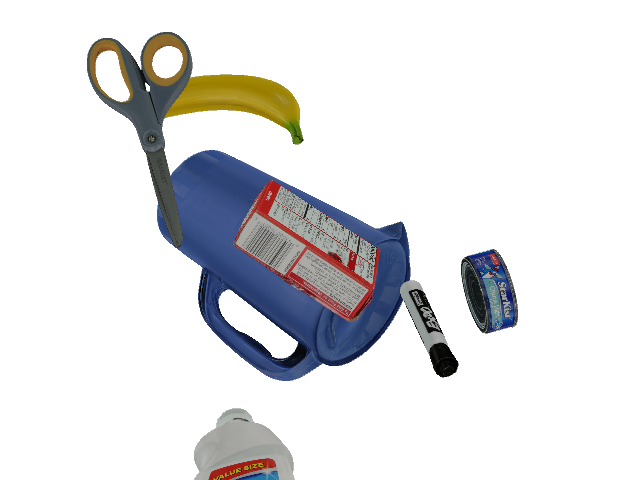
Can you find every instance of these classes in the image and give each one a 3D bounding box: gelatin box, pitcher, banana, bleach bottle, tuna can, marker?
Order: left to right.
[{"bbox_3d":[-0.101,-0.144,1.103,0.198,0.037,0.069,9,47,20],"label":"banana"},{"bbox_3d":[-0.062,0.210,0.765,0.102,0.068,0.251,-6,30,-5],"label":"bleach bottle"},{"bbox_3d":[-0.049,0.015,1.024,0.243,0.145,0.148,31,32,31],"label":"pitcher"},{"bbox_3d":[-0.007,0.005,0.667,0.089,0.030,0.073,34,18,-6],"label":"gelatin box"},{"bbox_3d":[0.086,0.070,0.850,0.020,0.020,0.121,0,28,-10],"label":"marker"},{"bbox_3d":[0.177,0.054,1.127,0.033,0.086,0.086,-14,1,-5],"label":"tuna can"}]

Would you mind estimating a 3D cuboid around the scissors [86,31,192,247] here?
[{"bbox_3d":[-0.124,-0.095,0.875,0.096,0.202,0.016,-29,-20,-11],"label":"scissors"}]
